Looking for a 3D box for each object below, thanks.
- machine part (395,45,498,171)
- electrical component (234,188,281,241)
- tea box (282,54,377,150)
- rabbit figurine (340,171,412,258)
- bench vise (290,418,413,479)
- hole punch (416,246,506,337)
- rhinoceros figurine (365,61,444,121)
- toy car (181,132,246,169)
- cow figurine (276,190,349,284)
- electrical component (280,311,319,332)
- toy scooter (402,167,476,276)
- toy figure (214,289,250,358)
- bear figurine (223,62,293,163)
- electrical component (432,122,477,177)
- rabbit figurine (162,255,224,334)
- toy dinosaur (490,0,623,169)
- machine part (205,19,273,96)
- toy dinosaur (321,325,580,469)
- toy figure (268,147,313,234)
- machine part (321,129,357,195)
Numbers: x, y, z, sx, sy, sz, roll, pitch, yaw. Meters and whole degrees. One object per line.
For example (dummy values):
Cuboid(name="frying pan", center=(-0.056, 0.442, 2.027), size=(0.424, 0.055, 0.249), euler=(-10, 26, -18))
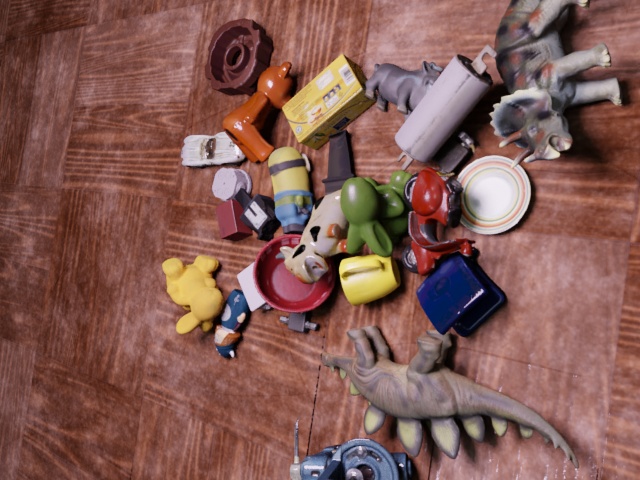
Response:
Cuboid(name="machine part", center=(0.201, -0.213, 0.885), size=(0.079, 0.079, 0.243), euler=(55, 130, 25))
Cuboid(name="electrical component", center=(-0.135, -0.060, 1.161), size=(0.119, 0.047, 0.075), euler=(45, 108, 29))
Cuboid(name="tea box", center=(0.017, -0.272, 1.074), size=(0.169, 0.068, 0.098), euler=(-34, 66, 27))
Cuboid(name="rabbit figurine", center=(0.085, -0.051, 0.943), size=(0.121, 0.170, 0.159), euler=(4, 86, 34))
Cuboid(name="bench vise", center=(0.035, 0.391, 0.896), size=(0.224, 0.240, 0.128), euler=(4, 82, 18))
Cuboid(name="hole punch", center=(0.223, 0.088, 0.888), size=(0.142, 0.092, 0.116), euler=(-51, 57, 22))
Cuboid(name="rhinoceros figurine", center=(0.174, -0.271, 0.976), size=(0.191, 0.073, 0.112), euler=(27, 88, 34))
Cuboid(name="toy car", center=(-0.252, -0.208, 1.251), size=(0.202, 0.056, 0.073), euler=(2, 86, 33))
Cuboid(name="cow figurine", center=(-0.002, -0.003, 1.008), size=(0.127, 0.085, 0.195), euler=(-13, 43, 39))
Cuboid(name="electrical component", center=(-0.041, 0.152, 1.090), size=(0.094, 0.021, 0.063), euler=(7, 88, 36))
Cuboid(name="toy scooter", center=(0.199, -0.029, 0.882), size=(0.135, 0.075, 0.183), euler=(7, 93, 56))
Cuboid(name="toy figure", center=(-0.195, 0.183, 1.169), size=(0.064, 0.058, 0.154), euler=(-131, 61, -76))
Cuboid(name="bear figurine", center=(-0.111, -0.275, 1.149), size=(0.196, 0.131, 0.120), euler=(-47, 20, -13))
Cuboid(name="electrical component", center=(0.229, -0.150, 0.936), size=(0.102, 0.045, 0.078), euler=(-46, 64, 21))
Cuboid(name="rabbit figurine", center=(-0.269, 0.126, 1.167), size=(0.173, 0.122, 0.162), euler=(24, 106, 49))
Cuboid(name="toy dinosaur", center=(0.341, -0.292, 0.844), size=(0.192, 0.131, 0.405), euler=(-18, 69, 30))
Cuboid(name="machine part", center=(-0.187, -0.416, 1.234), size=(0.180, 0.056, 0.179), euler=(-5, 80, 33))
Cuboid(name="toy dinosaur", center=(0.177, 0.249, 0.893), size=(0.472, 0.105, 0.198), euler=(0, 92, 42))
Cuboid(name="toy figure", center=(-0.058, -0.101, 1.091), size=(0.082, 0.089, 0.180), euler=(-8, 78, 25))
Cuboid(name="machine part", center=(0.038, -0.149, 1.066), size=(0.084, 0.039, 0.138), euler=(-3, 84, 38))
